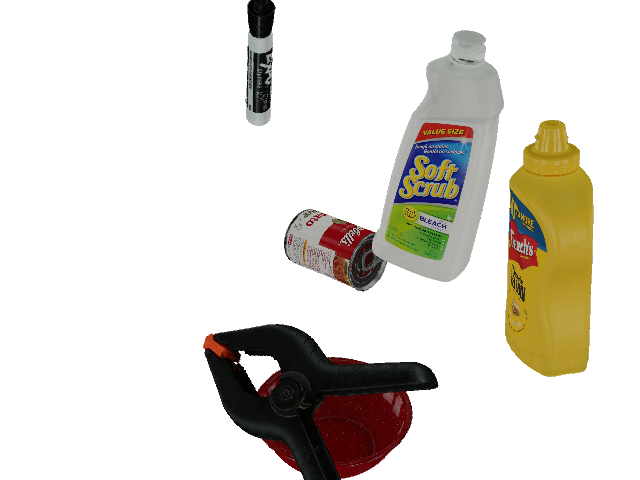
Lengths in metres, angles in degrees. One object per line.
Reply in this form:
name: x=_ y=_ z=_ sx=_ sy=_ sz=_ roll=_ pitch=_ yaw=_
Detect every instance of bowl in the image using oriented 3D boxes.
bowl: x=0.012 y=0.190 z=1.082 sx=0.162 sy=0.055 sz=0.162 roll=-1 pitch=33 yaw=0

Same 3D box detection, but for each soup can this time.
soup can: x=0.017 y=0.010 z=1.213 sx=0.102 sy=0.068 sz=0.068 roll=22 pitch=13 yaw=37

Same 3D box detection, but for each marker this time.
marker: x=-0.043 y=-0.127 z=0.763 sx=0.020 sy=0.020 sz=0.121 roll=0 pitch=-33 yaw=-4

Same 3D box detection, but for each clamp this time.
clamp: x=-0.015 y=0.117 z=0.720 sx=0.172 sy=0.120 sz=0.039 roll=17 pitch=-14 yaw=33

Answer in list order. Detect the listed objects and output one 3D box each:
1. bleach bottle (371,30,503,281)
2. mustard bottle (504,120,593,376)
bleach bottle: x=0.115 y=-0.083 z=1.024 sx=0.103 sy=0.251 sz=0.068 roll=23 pitch=40 yaw=21
mustard bottle: x=0.174 y=0.001 z=0.815 sx=0.058 sy=0.192 sz=0.096 roll=-7 pitch=26 yaw=-6
